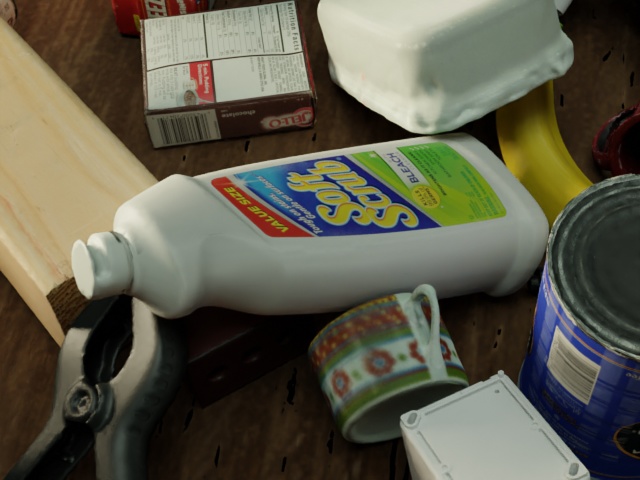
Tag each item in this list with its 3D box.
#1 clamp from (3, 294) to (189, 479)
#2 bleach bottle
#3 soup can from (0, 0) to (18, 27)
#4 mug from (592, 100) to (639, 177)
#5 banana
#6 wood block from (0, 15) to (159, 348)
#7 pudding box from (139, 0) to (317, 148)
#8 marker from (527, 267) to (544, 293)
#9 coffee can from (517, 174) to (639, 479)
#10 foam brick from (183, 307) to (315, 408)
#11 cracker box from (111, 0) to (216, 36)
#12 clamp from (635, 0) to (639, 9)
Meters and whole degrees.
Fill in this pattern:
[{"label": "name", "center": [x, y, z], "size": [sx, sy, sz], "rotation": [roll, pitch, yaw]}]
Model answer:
[{"label": "clamp", "center": [-0.104, 0.095, 0.539], "size": [0.120, 0.039, 0.171], "rotation": [17, 80, 32]}, {"label": "bleach bottle", "center": [-0.004, 0.001, 0.563], "size": [0.250, 0.068, 0.103], "rotation": [-10, 50, -32]}, {"label": "soup can", "center": [-0.260, -0.134, 0.730], "size": [0.068, 0.068, 0.102], "rotation": [14, 58, 13]}, {"label": "mug", "center": [0.221, -0.067, 0.644], "size": [0.117, 0.093, 0.081], "rotation": [-7, 39, 45]}, {"label": "banana", "center": [0.143, -0.049, 0.641], "size": [0.037, 0.070, 0.198], "rotation": [7, 47, -22]}, {"label": "wood block", "center": [-0.169, -0.034, 0.641], "size": [0.090, 0.091, 0.206], "rotation": [-35, 60, -19]}, {"label": "pudding box", "center": [-0.063, -0.113, 0.719], "size": [0.113, 0.039, 0.090], "rotation": [-7, 55, -2]}, {"label": "marker", "center": [0.181, 0.018, 0.622], "size": [0.121, 0.020, 0.020], "rotation": [-8, 56, -1]}, {"label": "coffee can", "center": [0.156, 0.049, 0.529], "size": [0.103, 0.140, 0.103], "rotation": [-2, 56, 3]}, {"label": "foam brick", "center": [-0.049, 0.047, 0.600], "size": [0.078, 0.053, 0.051], "rotation": [-28, 59, -13]}, {"label": "cracker box", "center": [-0.098, -0.274, 0.754], "size": [0.072, 0.164, 0.213], "rotation": [8, 57, 7]}, {"label": "clamp", "center": [0.211, -0.197, 0.722], "size": [0.036, 0.164, 0.210], "rotation": [-30, 78, 14]}]
